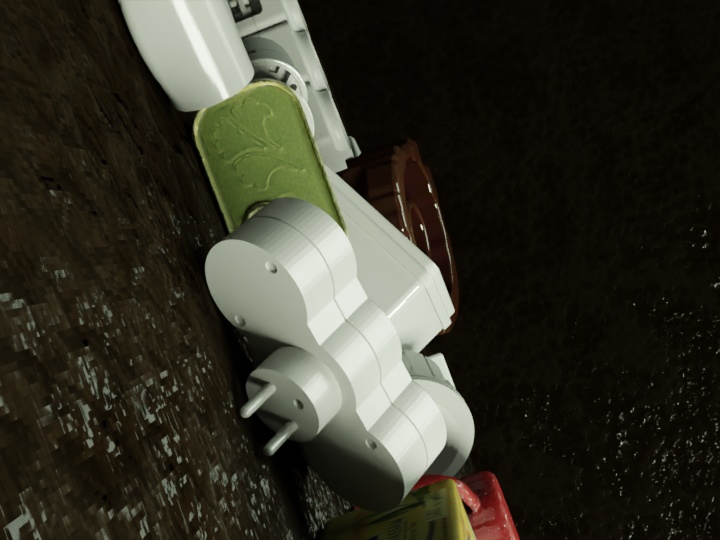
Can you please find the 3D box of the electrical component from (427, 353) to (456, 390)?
[{"bbox_3d":[0.024,0.096,0.770,0.077,0.066,0.047,-33,-103,64],"label":"electrical component"}]

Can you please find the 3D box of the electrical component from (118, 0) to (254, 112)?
[{"bbox_3d":[-0.086,-0.127,0.515,0.079,0.043,0.077,-104,173,-57],"label":"electrical component"}]

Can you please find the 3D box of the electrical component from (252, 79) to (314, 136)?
[{"bbox_3d":[-0.056,-0.087,0.645,0.047,0.055,0.055,-110,179,-73],"label":"electrical component"}]

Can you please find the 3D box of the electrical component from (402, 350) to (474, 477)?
[{"bbox_3d":[0.025,0.092,0.649,0.051,0.080,0.080,-114,-179,-65],"label":"electrical component"}]

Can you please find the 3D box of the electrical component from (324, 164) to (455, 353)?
[{"bbox_3d":[0.000,0.000,0.680,0.109,0.056,0.108,43,-5,20],"label":"electrical component"}]

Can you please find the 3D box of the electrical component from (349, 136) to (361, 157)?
[{"bbox_3d":[-0.022,-0.079,1.003,0.061,0.062,0.096,54,16,-75],"label":"electrical component"}]

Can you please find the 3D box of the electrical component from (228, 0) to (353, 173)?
[{"bbox_3d":[-0.060,-0.147,0.828,0.089,0.062,0.150,47,22,-79],"label":"electrical component"}]

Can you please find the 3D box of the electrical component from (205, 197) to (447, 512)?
[{"bbox_3d":[-0.022,0.046,0.448,0.074,0.052,0.138,-44,112,-42],"label":"electrical component"}]

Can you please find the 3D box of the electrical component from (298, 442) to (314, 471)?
[{"bbox_3d":[-0.019,0.065,0.511,0.035,0.035,0.061,-95,161,-75],"label":"electrical component"}]

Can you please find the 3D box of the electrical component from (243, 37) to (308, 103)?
[{"bbox_3d":[-0.065,-0.118,0.690,0.047,0.055,0.055,-111,178,-55],"label":"electrical component"}]
